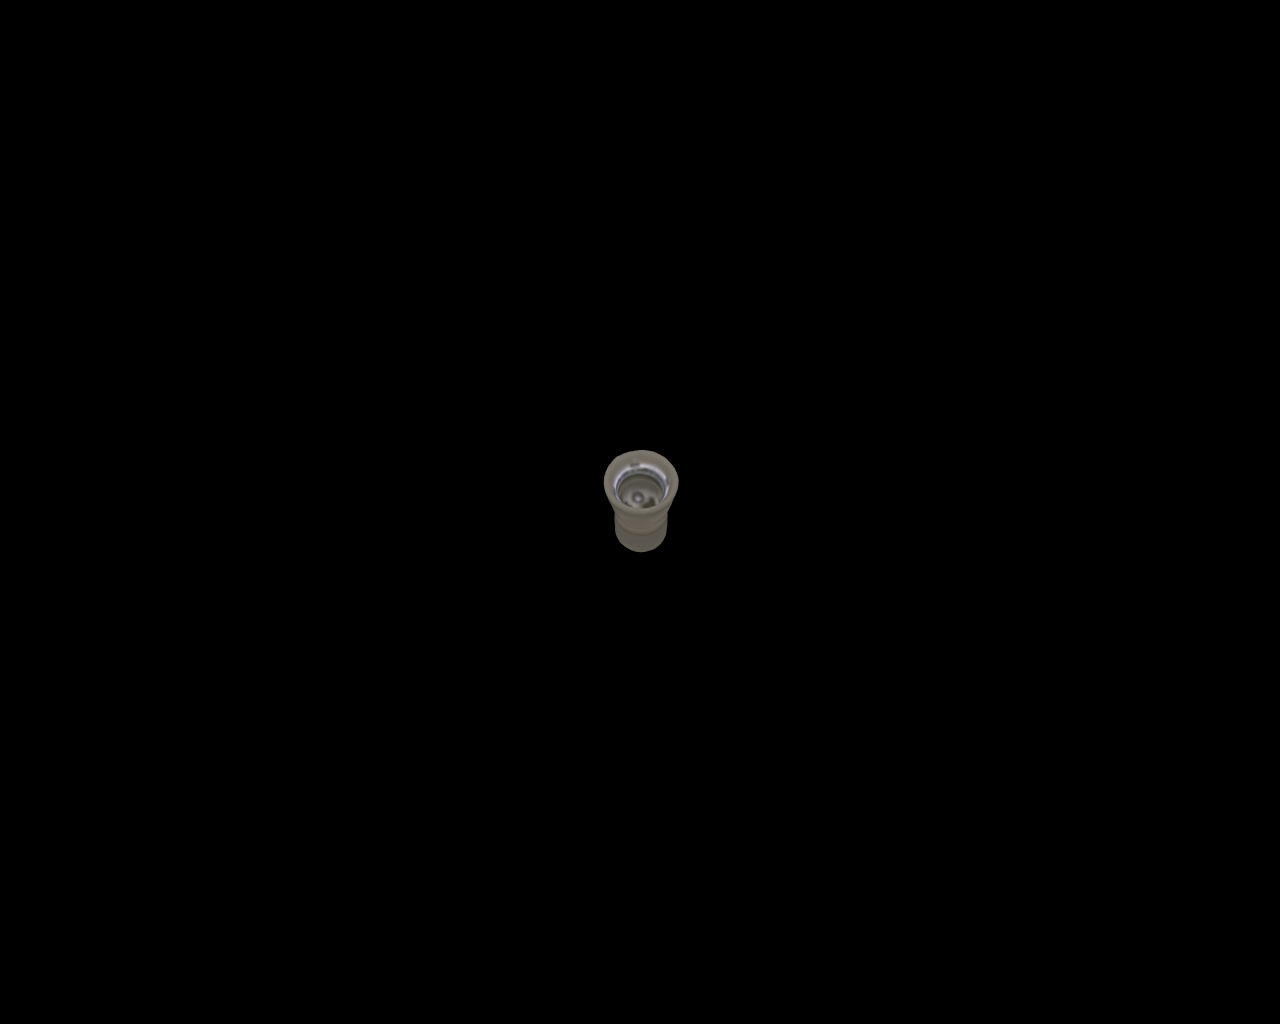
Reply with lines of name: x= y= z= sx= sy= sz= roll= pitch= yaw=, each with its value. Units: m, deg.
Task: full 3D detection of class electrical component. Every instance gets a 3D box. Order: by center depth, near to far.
electrical component: x=0.001 y=-0.003 z=0.650 sx=0.044 sy=0.044 sz=0.065 roll=0 pitch=-30 yaw=0
